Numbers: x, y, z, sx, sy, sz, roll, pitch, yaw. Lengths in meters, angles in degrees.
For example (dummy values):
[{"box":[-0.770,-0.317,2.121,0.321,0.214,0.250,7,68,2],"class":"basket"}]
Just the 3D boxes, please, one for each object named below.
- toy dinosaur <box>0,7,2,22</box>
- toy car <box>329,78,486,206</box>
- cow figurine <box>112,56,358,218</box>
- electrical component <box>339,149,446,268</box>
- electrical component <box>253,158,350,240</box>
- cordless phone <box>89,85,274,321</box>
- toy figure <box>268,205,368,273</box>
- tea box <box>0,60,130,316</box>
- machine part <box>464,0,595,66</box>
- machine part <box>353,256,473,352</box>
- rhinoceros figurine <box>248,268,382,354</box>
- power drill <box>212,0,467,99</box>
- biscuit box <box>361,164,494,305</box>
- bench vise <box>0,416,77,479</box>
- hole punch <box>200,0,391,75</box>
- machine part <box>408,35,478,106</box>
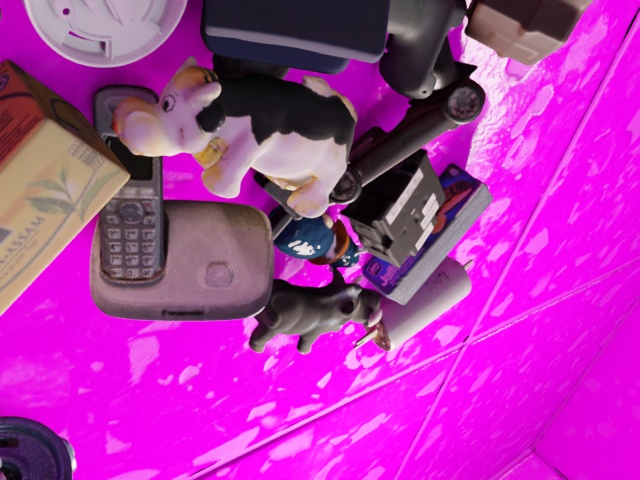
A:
[{"box":[-0.208,-0.156,0.184,0.471,0.105,0.198,-42,143,24],"class":"toy dinosaur"},{"box":[0.075,-0.098,0.548,0.202,0.053,0.089,-32,-173,8],"class":"toy car"},{"box":[-0.050,-0.081,0.372,0.167,0.068,0.098,12,119,-41],"class":"cow figurine"},{"box":[0.093,-0.036,0.648,0.115,0.058,0.134,-52,145,-11],"class":"electrical component"},{"box":[-0.032,-0.051,0.503,0.119,0.075,0.047,-46,110,4],"class":"electrical component"},{"box":[-0.108,-0.028,0.432,0.147,0.089,0.184,2,113,-8],"class":"cordless phone"},{"box":[0.000,-0.001,0.604,0.154,0.064,0.058,23,67,-57],"class":"toy figure"},{"box":[-0.215,-0.018,0.339,0.169,0.098,0.068,-45,144,0],"class":"tea box"},{"box":[0.207,-0.264,0.462,0.201,0.087,0.201,-62,176,14],"class":"machine part"},{"box":[0.149,0.095,0.828,0.243,0.079,0.079,-30,141,-20],"class":"machine part"},{"box":[-0.008,0.077,0.633,0.190,0.073,0.112,8,136,-44],"class":"rhinoceros figurine"},{"box":[0.016,-0.175,0.447,0.207,0.086,0.231,4,119,-38],"class":"power drill"},{"box":[0.149,-0.005,0.748,0.202,0.059,0.062,-51,146,5],"class":"biscuit box"},{"box":[-0.303,0.221,0.440,0.223,0.129,0.240,-21,155,-42],"class":"bench vise"},{"box":[-0.014,-0.163,0.324,0.142,0.092,0.115,5,107,-11],"class":"hole punch"},{"box":[0.126,-0.185,0.576,0.084,0.039,0.138,-39,146,4],"class":"machine part"}]
